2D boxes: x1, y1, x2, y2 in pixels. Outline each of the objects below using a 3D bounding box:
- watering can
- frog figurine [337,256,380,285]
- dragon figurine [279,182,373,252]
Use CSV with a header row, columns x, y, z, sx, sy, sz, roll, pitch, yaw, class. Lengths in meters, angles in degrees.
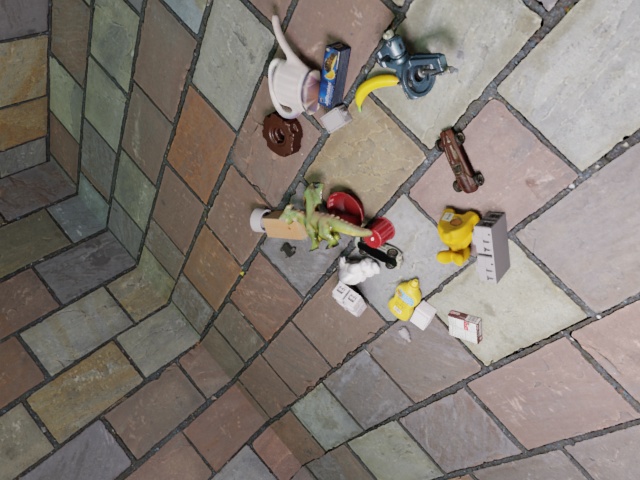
x,y,z,sx,sy,sz,roll,pitch,yaw,class
-0.090,-0.562,1.733,0.226,0.105,0.339,27,133,29,watering can
0.150,0.121,1.956,0.160,0.124,0.135,15,160,26,frog figurine
0.006,-0.095,1.882,0.407,0.124,0.242,-13,98,42,dragon figurine
